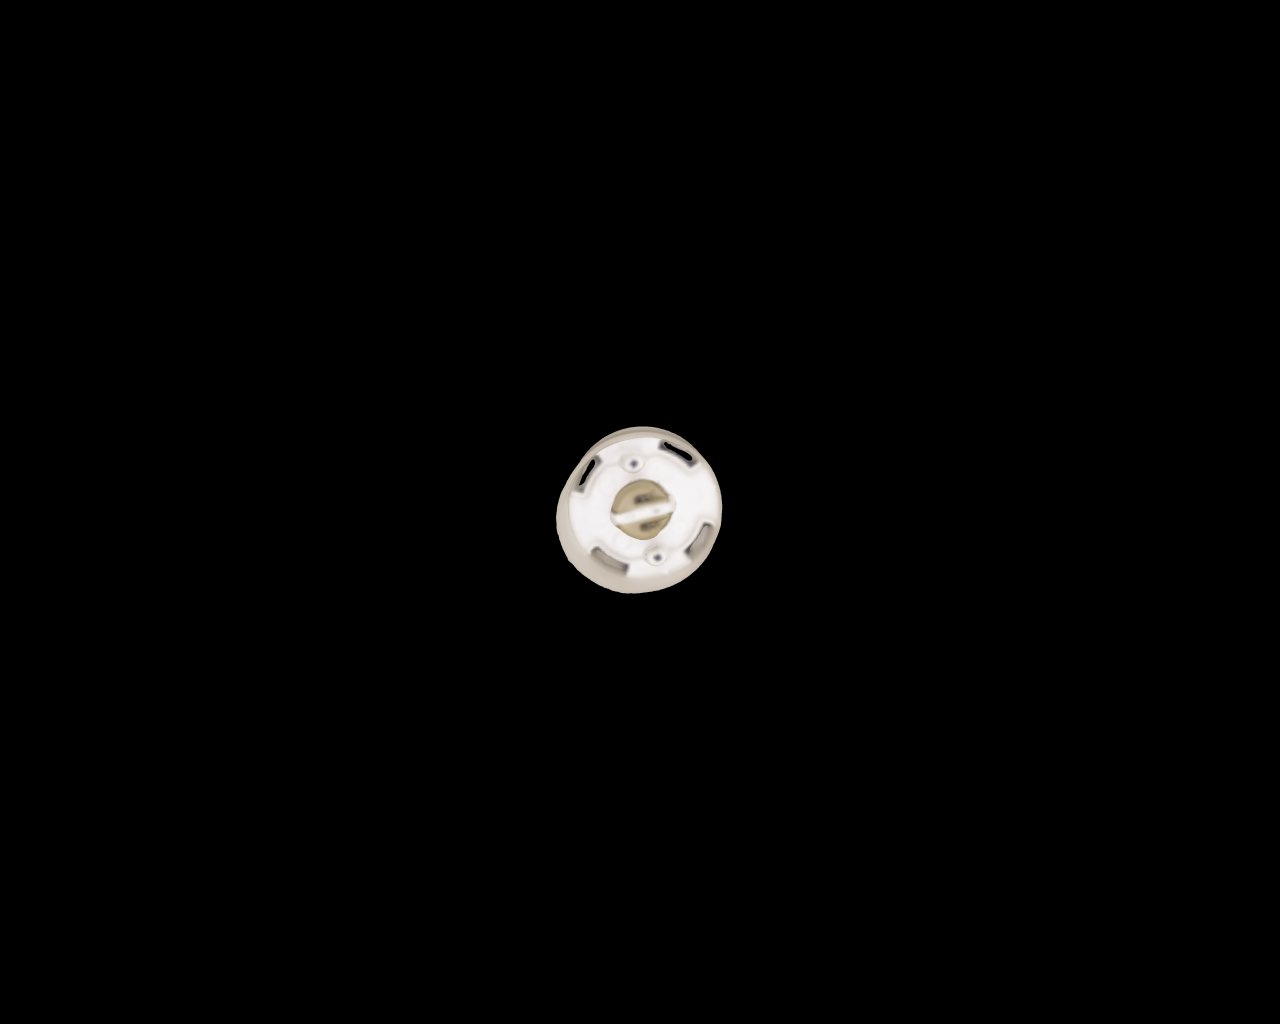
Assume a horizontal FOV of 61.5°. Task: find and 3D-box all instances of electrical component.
[{"bbox_3d":[0.001,-0.003,0.650,0.099,0.099,0.064,0,16,0],"label":"electrical component"}]
